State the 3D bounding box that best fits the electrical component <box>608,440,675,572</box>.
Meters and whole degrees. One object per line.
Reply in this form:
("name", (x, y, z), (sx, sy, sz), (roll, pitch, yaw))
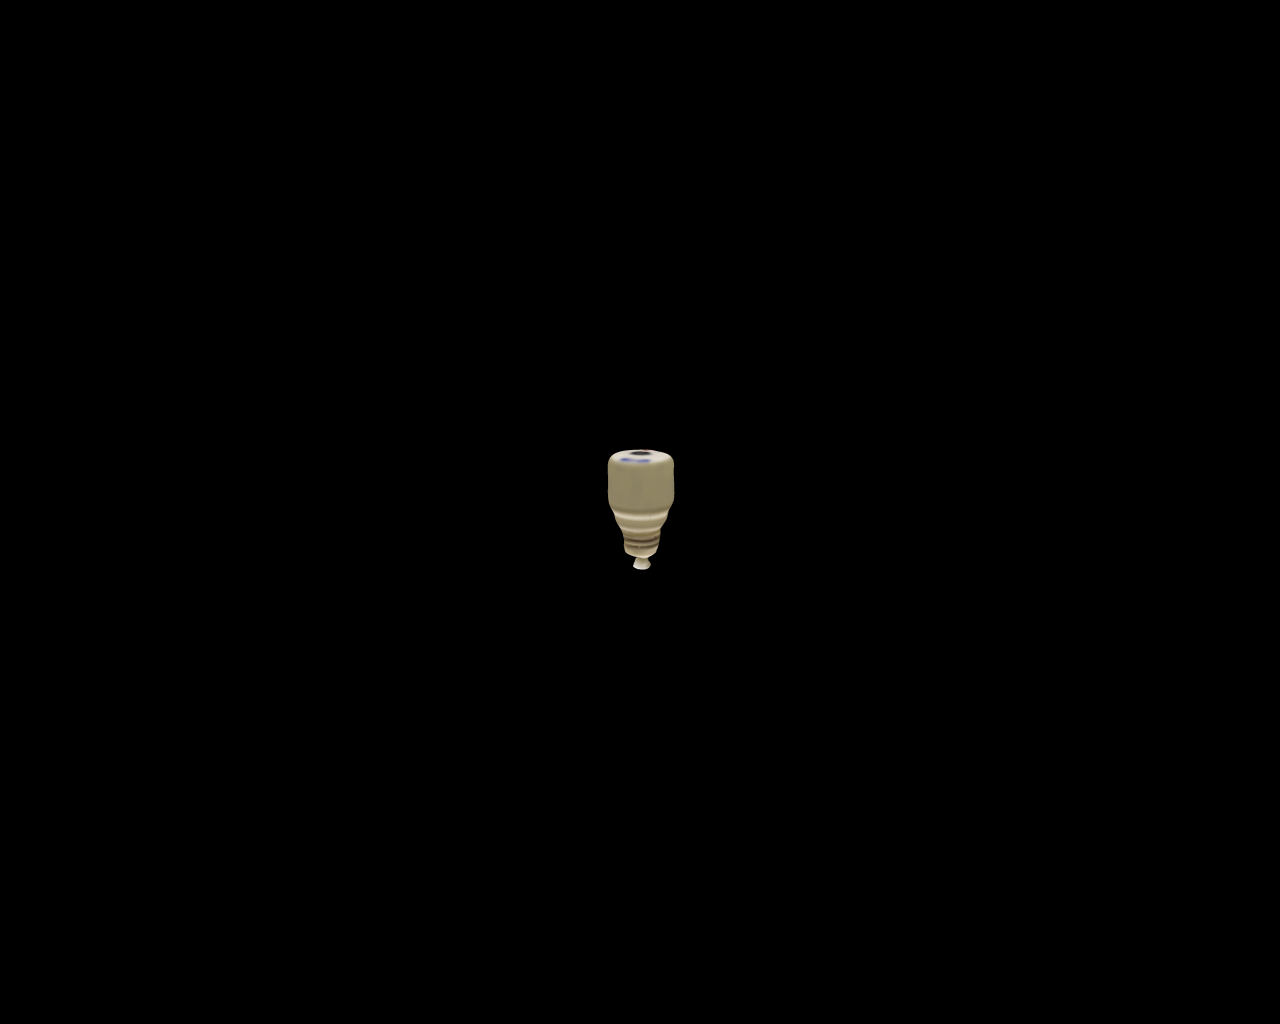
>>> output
("electrical component", (0.001, -0.003, 0.650), (0.040, 0.078, 0.040), (0, 15, 0))
